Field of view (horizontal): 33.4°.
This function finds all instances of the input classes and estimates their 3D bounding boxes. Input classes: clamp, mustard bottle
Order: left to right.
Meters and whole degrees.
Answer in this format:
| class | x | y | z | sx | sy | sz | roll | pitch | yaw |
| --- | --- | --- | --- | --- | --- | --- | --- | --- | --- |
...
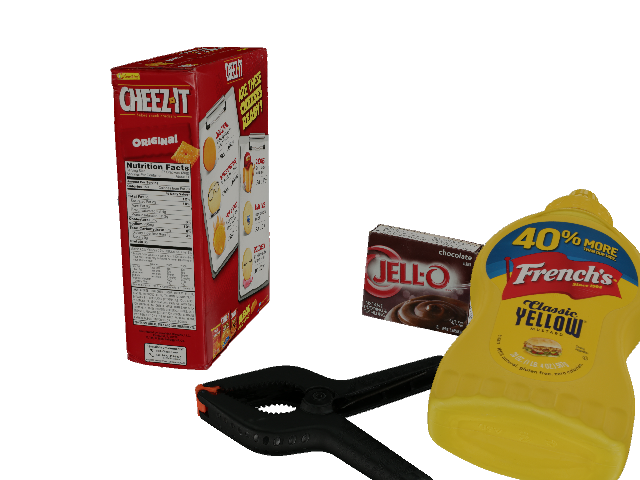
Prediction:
| class | x | y | z | sx | sy | sz | roll | pitch | yaw |
| --- | --- | --- | --- | --- | --- | --- | --- | --- | --- |
| clamp | 0.007 | 0.131 | 0.843 | 0.210 | 0.036 | 0.164 | 8 | 30 | 17 |
| mustard bottle | 0.125 | 0.037 | 0.568 | 0.096 | 0.058 | 0.191 | 10 | 43 | 17 |

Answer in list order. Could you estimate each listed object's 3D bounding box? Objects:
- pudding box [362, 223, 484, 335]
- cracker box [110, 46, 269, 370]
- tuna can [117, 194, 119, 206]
| class | x | y | z | sx | sy | sz | roll | pitch | yaw |
| --- | --- | --- | --- | --- | --- | --- | --- | --- | --- |
| pudding box | 0.101 | 0.038 | 1.060 | 0.114 | 0.090 | 0.039 | 10 | 21 | 18 |
| cracker box | -0.092 | -0.031 | 0.801 | 0.072 | 0.214 | 0.164 | 3 | 15 | 13 |
| tuna can | -0.152 | -0.031 | 1.035 | 0.086 | 0.034 | 0.086 | 0 | 42 | 0 |
